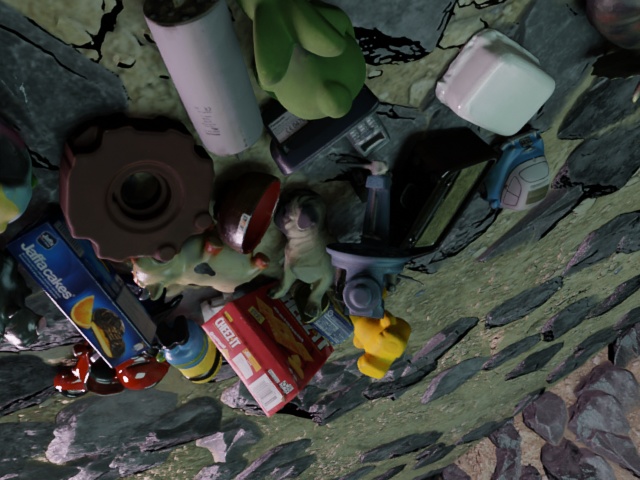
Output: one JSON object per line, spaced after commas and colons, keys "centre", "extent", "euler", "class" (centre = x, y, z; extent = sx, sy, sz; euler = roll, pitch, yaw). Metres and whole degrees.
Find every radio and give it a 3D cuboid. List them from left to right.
{"centre": [0.177, -0.064, 0.872], "extent": [0.131, 0.073, 0.229], "euler": [-17, 145, -35], "class": "radio"}

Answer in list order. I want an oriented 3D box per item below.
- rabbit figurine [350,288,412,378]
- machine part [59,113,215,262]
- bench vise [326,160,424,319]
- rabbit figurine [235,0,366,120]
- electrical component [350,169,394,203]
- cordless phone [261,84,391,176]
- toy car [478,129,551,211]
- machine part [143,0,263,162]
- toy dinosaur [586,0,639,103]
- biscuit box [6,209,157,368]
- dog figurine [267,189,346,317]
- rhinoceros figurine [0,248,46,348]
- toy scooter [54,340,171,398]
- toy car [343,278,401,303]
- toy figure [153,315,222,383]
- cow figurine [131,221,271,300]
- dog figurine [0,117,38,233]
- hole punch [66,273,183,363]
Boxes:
{"centre": [0.093, 0.160, 1.071], "extent": [0.162, 0.173, 0.121], "euler": [-59, 173, -45], "class": "rabbit figurine"}
{"centre": [-0.204, -0.056, 0.611], "extent": [0.179, 0.056, 0.179], "euler": [-15, 123, -25], "class": "machine part"}
{"centre": [0.078, 0.005, 0.788], "extent": [0.223, 0.129, 0.240], "euler": [-17, 113, -69], "class": "bench vise"}
{"centre": [-0.035, -0.201, 0.523], "extent": [0.121, 0.159, 0.170], "euler": [-26, 131, 14], "class": "rabbit figurine"}
{"centre": [0.084, -0.089, 0.837], "extent": [0.063, 0.021, 0.094], "euler": [-32, 145, 7], "class": "electrical component"}
{"centre": [0.019, -0.131, 0.701], "extent": [0.146, 0.089, 0.184], "euler": [-36, 161, 10], "class": "cordless phone"}
{"centre": [0.347, -0.107, 0.925], "extent": [0.109, 0.103, 0.161], "euler": [-20, 147, -13], "class": "toy car"}
{"centre": [-0.113, -0.170, 0.551], "extent": [0.079, 0.079, 0.243], "euler": [-23, 145, -7], "class": "machine part"}
{"centre": [0.417, -0.318, 0.697], "extent": [0.404, 0.131, 0.192], "euler": [22, 122, -41], "class": "toy dinosaur"}
{"centre": [-0.286, 0.060, 0.663], "extent": [0.063, 0.059, 0.202], "euler": [-29, 112, 4], "class": "biscuit box"}
{"centre": [0.001, -0.001, 0.846], "extent": [0.172, 0.121, 0.190], "euler": [-45, 148, -59], "class": "dog figurine"}
{"centre": [-0.380, 0.051, 0.626], "extent": [0.073, 0.112, 0.190], "euler": [-20, 137, -15], "class": "rhinoceros figurine"}
{"centre": [-0.341, 0.202, 0.881], "extent": [0.184, 0.075, 0.135], "euler": [-8, 141, -19], "class": "toy scooter"}
{"centre": [0.062, 0.077, 1.006], "extent": [0.202, 0.053, 0.089], "euler": [-30, 121, 1], "class": "toy car"}
{"centre": [-0.224, 0.188, 0.916], "extent": [0.082, 0.089, 0.180], "euler": [5, 157, 9], "class": "toy figure"}
{"centre": [-0.180, 0.031, 0.764], "extent": [0.127, 0.086, 0.194], "euler": [-48, 143, 20], "class": "cow figurine"}
{"centre": [-0.308, -0.121, 0.460], "extent": [0.219, 0.109, 0.191], "euler": [-46, 141, 20], "class": "dog figurine"}
{"centre": [-0.293, 0.107, 0.796], "extent": [0.142, 0.092, 0.116], "euler": [-43, 170, 17], "class": "hole punch"}
